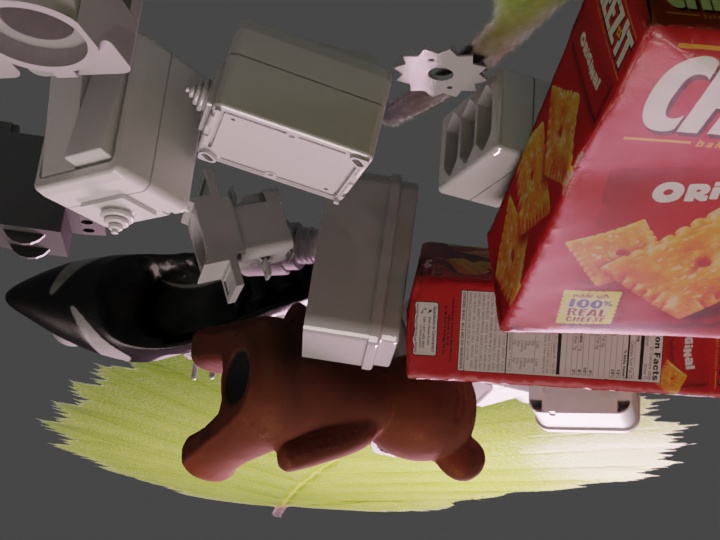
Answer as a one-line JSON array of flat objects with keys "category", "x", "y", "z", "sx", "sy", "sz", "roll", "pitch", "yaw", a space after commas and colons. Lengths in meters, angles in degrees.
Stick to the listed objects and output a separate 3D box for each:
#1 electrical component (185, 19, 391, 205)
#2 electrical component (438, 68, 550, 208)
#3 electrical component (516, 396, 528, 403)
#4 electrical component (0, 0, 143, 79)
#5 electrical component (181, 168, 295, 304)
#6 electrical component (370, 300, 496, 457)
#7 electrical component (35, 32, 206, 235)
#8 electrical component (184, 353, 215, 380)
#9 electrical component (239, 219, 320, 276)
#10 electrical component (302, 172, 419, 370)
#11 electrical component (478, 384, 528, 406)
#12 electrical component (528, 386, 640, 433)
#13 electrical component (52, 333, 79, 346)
[{"category": "electrical component", "x": -0.039, "y": -0.084, "z": 0.546, "sx": 0.096, "sy": 0.061, "sz": 0.061, "roll": 18, "pitch": 159, "yaw": -11}, {"category": "electrical component", "x": 0.091, "y": -0.065, "z": 0.577, "sx": 0.077, "sy": 0.047, "sz": 0.066, "roll": 13, "pitch": 159, "yaw": -20}, {"category": "electrical component", "x": 0.162, "y": 0.105, "z": 1.037, "sx": 0.043, "sy": 0.043, "sz": 0.081, "roll": -3, "pitch": 159, "yaw": 23}, {"category": "electrical component", "x": -0.169, "y": -0.140, "z": 0.414, "sx": 0.105, "sy": 0.060, "sz": 0.186, "roll": 0, "pitch": 160, "yaw": 13}, {"category": "electrical component", "x": -0.079, "y": -0.024, "z": 0.704, "sx": 0.064, "sy": 0.081, "sz": 0.042, "roll": -13, "pitch": 167, "yaw": -20}, {"category": "electrical component", "x": 0.057, "y": 0.084, "z": 0.881, "sx": 0.089, "sy": 0.061, "sz": 0.150, "roll": 19, "pitch": 127, "yaw": -34}, {"category": "electrical component", "x": -0.126, "y": -0.066, "z": 0.554, "sx": 0.062, "sy": 0.096, "sz": 0.061, "roll": -8, "pitch": 156, "yaw": 33}, {"category": "electrical component", "x": -0.131, "y": 0.058, "z": 0.932, "sx": 0.066, "sy": 0.076, "sz": 0.047, "roll": -5, "pitch": 158, "yaw": 27}, {"category": "electrical component", "x": -0.053, "y": -0.017, "z": 0.758, "sx": 0.078, "sy": 0.040, "sz": 0.040, "roll": -2, "pitch": 159, "yaw": 19}, {"category": "electrical component", "x": 0.000, "y": 0.000, "z": 0.684, "sx": 0.057, "sy": 0.113, "sz": 0.078, "roll": 9, "pitch": 160, "yaw": -1}, {"category": "electrical component", "x": 0.112, "y": 0.079, "z": 0.951, "sx": 0.061, "sy": 0.061, "sz": 0.096, "roll": 15, "pitch": 158, "yaw": -25}, {"category": "electrical component", "x": 0.172, "y": 0.064, "z": 0.818, "sx": 0.078, "sy": 0.113, "sz": 0.057, "roll": -2, "pitch": 156, "yaw": 19}, {"category": "electrical component", "x": -0.258, "y": 0.040, "z": 0.962, "sx": 0.045, "sy": 0.045, "sz": 0.055, "roll": 7, "pitch": 160, "yaw": -5}]
